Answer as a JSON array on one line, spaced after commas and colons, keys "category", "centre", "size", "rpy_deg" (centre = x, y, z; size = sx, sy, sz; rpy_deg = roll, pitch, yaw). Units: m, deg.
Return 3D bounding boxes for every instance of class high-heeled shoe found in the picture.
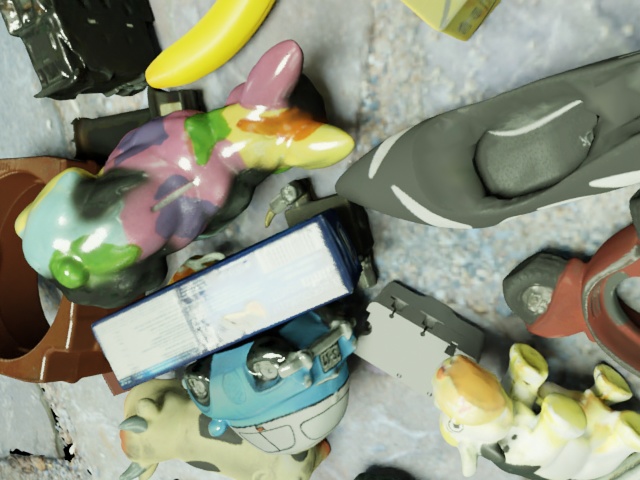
[{"category": "high-heeled shoe", "centre": [0.107, -0.054, 0.321], "size": [0.249, 0.145, 0.086], "rpy_deg": [-12, 87, 22]}]

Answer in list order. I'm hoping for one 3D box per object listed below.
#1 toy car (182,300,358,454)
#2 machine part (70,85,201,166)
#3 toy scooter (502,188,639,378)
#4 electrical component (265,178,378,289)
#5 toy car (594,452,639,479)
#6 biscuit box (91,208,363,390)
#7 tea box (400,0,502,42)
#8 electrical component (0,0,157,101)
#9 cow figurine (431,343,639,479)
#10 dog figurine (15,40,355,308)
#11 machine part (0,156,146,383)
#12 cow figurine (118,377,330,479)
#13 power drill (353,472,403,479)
[{"category": "toy car", "centre": [-0.029, 0.116, 0.433], "size": [0.162, 0.109, 0.103], "rpy_deg": [-23, 94, 45]}, {"category": "machine part", "centre": [-0.167, -0.097, 0.498], "size": [0.139, 0.039, 0.084], "rpy_deg": [-4, 112, 21]}, {"category": "toy scooter", "centre": [0.218, 0.036, 0.332], "size": [0.135, 0.075, 0.184], "rpy_deg": [51, 135, 8]}, {"category": "electrical component", "centre": [-0.001, -0.003, 0.446], "size": [0.078, 0.045, 0.102], "rpy_deg": [-7, 102, 28]}, {"category": "toy car", "centre": [0.244, 0.177, 0.384], "size": [0.073, 0.056, 0.201], "rpy_deg": [37, 118, 3]}, {"category": "biscuit box", "centre": [-0.069, 0.044, 0.411], "size": [0.203, 0.063, 0.059], "rpy_deg": [-24, 93, 12]}, {"category": "tea box", "centre": [0.044, -0.206, 0.336], "size": [0.170, 0.098, 0.068], "rpy_deg": [44, 117, 9]}, {"category": "electrical component", "centre": [-0.196, -0.186, 0.441], "size": [0.058, 0.115, 0.134], "rpy_deg": [-12, 102, 25]}, {"category": "cow figurine", "centre": [0.136, 0.127, 0.373], "size": [0.167, 0.068, 0.098], "rpy_deg": [16, 126, -19]}, {"category": "dog figurine", "centre": [-0.088, -0.050, 0.392], "size": [0.219, 0.191, 0.108], "rpy_deg": [-24, 107, 32]}, {"category": "machine part", "centre": [-0.261, 0.026, 0.519], "size": [0.202, 0.087, 0.201], "rpy_deg": [2, 86, 32]}, {"category": "cow figurine", "centre": [-0.097, 0.181, 0.500], "size": [0.195, 0.127, 0.085], "rpy_deg": [14, 107, 18]}, {"category": "power drill", "centre": [0.099, 0.325, 0.458], "size": [0.232, 0.086, 0.207], "rpy_deg": [27, 101, 16]}]
